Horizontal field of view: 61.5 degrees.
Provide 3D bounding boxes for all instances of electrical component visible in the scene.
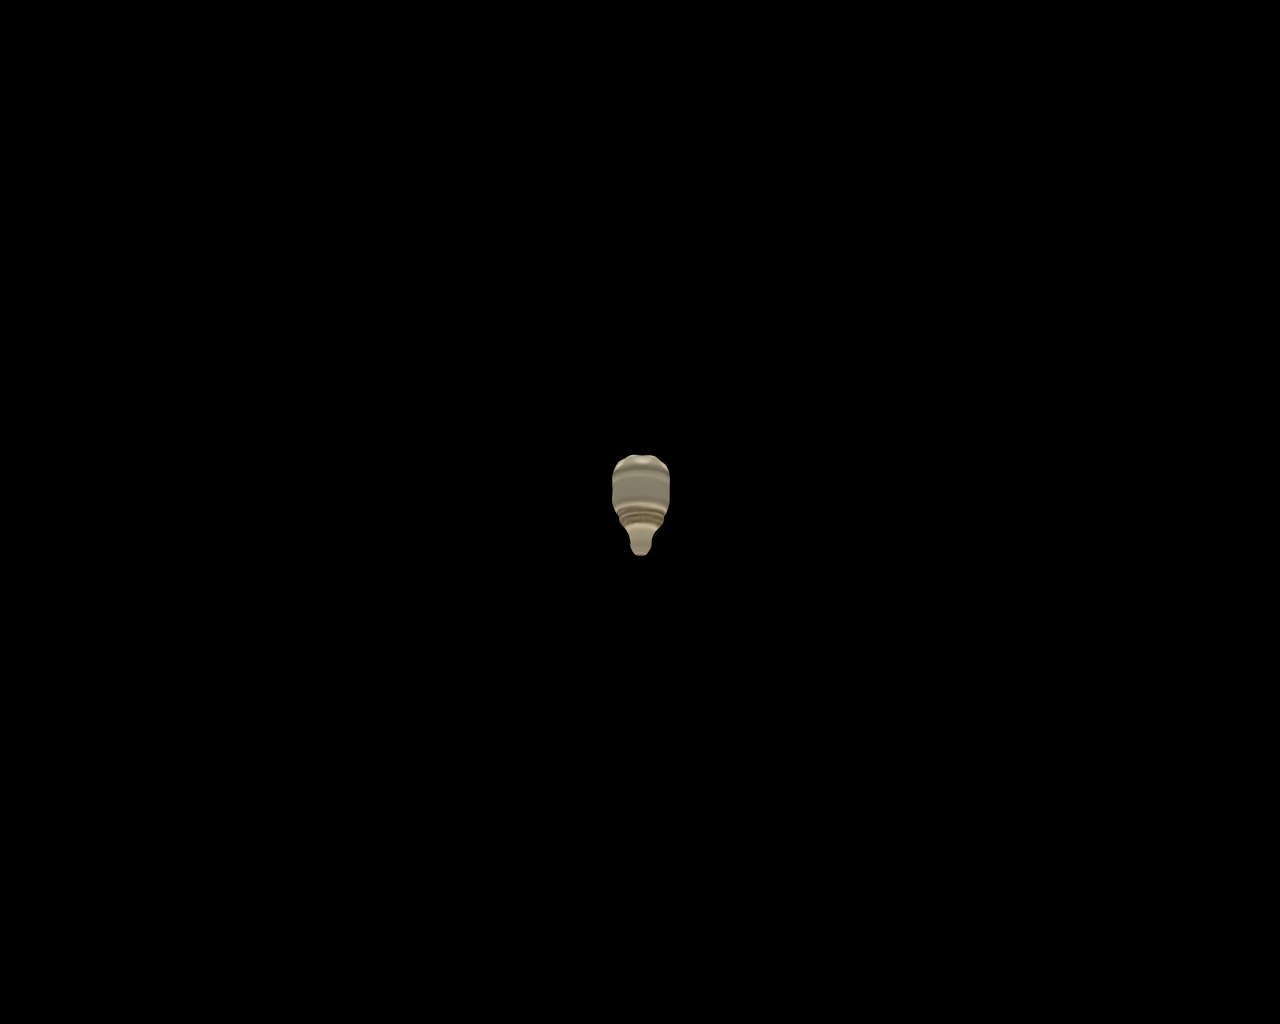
[{"bbox_3d":[0.001,-0.003,0.650,0.035,0.061,0.035,0,-18,0],"label":"electrical component"}]
